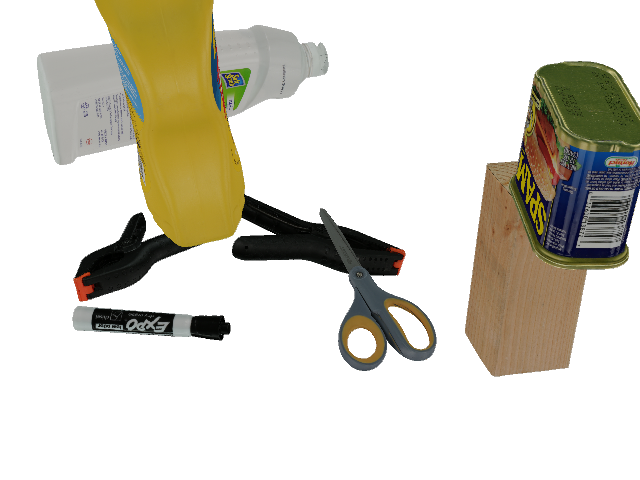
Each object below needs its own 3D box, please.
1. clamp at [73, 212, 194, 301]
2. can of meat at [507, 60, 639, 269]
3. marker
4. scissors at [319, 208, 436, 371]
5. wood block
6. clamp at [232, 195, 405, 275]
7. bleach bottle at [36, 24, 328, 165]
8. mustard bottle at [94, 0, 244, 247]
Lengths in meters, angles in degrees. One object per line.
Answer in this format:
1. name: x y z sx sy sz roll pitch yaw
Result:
1. clamp: -0.200 0.015 1.187 0.120 0.039 0.171 -4 28 30
2. can of meat: 0.151 -0.046 0.626 0.057 0.084 0.102 0 36 -5
3. marker: -0.128 0.063 0.811 0.121 0.020 0.020 3 0 9
4. scissors: 0.026 0.049 1.001 0.096 0.016 0.202 -30 54 -23
5. wood block: 0.215 0.029 1.107 0.090 0.206 0.090 -5 30 -12
6. clamp: -0.008 0.005 1.174 0.210 0.036 0.164 16 19 -6
7. bleach bottle: -0.116 -0.136 0.942 0.250 0.068 0.103 -12 -31 -16
8. mustard bottle: -0.077 -0.091 0.543 0.058 0.096 0.191 -11 -39 -6
